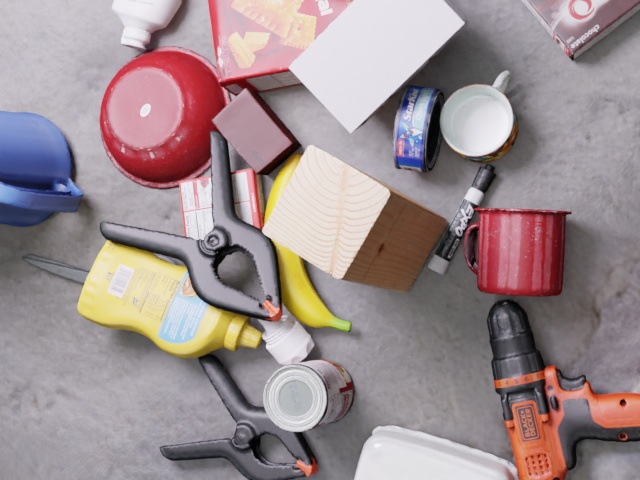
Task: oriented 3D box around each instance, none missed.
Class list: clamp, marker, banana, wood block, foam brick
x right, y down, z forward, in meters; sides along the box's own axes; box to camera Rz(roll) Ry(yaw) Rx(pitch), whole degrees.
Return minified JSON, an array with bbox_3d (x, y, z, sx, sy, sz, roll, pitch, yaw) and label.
[{"bbox_3d":[-0.103,-0.005,1.102,0.210,0.036,0.164,41,83,15],"label":"clamp"},{"bbox_3d":[0.145,-0.022,1.080,0.020,0.020,0.121,28,94,17],"label":"marker"},{"bbox_3d":[-0.024,0.010,1.122,0.069,0.037,0.198,-15,82,-3],"label":"banana"},{"bbox_3d":[0.040,-0.013,1.010,0.090,0.205,0.091,32,95,21],"label":"wood block"},{"bbox_3d":[-0.067,-0.113,1.128,0.053,0.051,0.078,-40,87,9],"label":"foam brick"},{"bbox_3d":[-0.078,0.194,1.120,0.171,0.039,0.120,15,95,14],"label":"clamp"}]

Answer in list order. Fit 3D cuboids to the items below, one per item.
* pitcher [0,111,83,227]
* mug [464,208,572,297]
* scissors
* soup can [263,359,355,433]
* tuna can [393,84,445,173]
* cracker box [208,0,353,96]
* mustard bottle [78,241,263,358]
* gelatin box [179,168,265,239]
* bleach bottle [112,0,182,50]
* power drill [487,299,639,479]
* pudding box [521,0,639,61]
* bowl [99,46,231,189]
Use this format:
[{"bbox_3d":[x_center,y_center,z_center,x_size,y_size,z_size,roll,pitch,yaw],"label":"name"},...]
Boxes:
[{"bbox_3d":[-0.372,-0.077,1.123,0.149,0.242,0.145,-21,84,19],"label":"pitcher"},{"bbox_3d":[0.185,0.011,1.036,0.117,0.093,0.081,3,91,48],"label":"mug"},{"bbox_3d":[-0.235,0.032,1.191,0.202,0.016,0.096,32,93,16],"label":"scissors"},{"bbox_3d":[-0.010,0.155,1.069,0.069,0.102,0.068,-1,86,16],"label":"soup can"},{"bbox_3d":[0.099,-0.111,1.067,0.034,0.086,0.086,10,88,16],"label":"tuna can"},{"bbox_3d":[-0.010,-0.254,1.118,0.214,0.072,0.164,-9,83,15],"label":"cracker box"},{"bbox_3d":[-0.151,0.071,1.127,0.192,0.058,0.096,21,75,8],"label":"mustard bottle"},{"bbox_3d":[-0.105,-0.033,1.151,0.089,0.030,0.073,-9,84,15],"label":"gelatin box"},{"bbox_3d":[-0.188,-0.338,1.185,0.103,0.068,0.251,13,91,18],"label":"bleach bottle"},{"bbox_3d":[0.260,0.133,1.015,0.188,0.057,0.184,-14,85,18],"label":"power drill"},{"bbox_3d":[0.266,-0.247,1.052,0.113,0.039,0.090,-39,76,10],"label":"pudding box"},{"bbox_3d":[-0.181,-0.139,1.170,0.162,0.055,0.162,-1,86,17],"label":"bowl"}]
